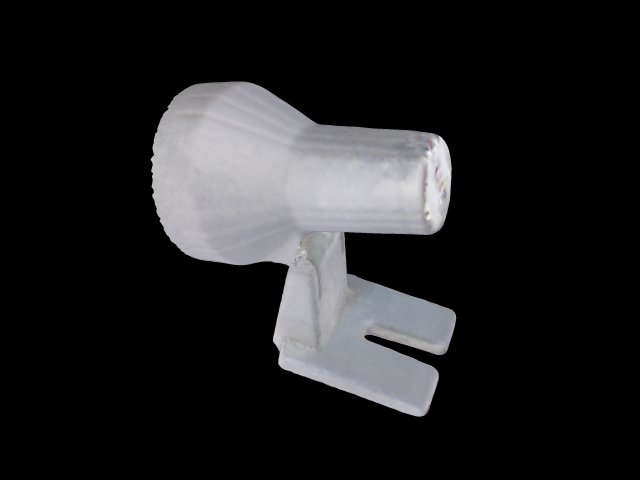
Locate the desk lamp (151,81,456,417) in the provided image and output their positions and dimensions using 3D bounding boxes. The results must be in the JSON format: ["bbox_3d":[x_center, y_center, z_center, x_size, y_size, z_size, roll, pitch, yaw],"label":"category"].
[{"bbox_3d":[0.004,0.001,0.400,0.203,0.214,0.118,17,51,14],"label":"desk lamp"}]
